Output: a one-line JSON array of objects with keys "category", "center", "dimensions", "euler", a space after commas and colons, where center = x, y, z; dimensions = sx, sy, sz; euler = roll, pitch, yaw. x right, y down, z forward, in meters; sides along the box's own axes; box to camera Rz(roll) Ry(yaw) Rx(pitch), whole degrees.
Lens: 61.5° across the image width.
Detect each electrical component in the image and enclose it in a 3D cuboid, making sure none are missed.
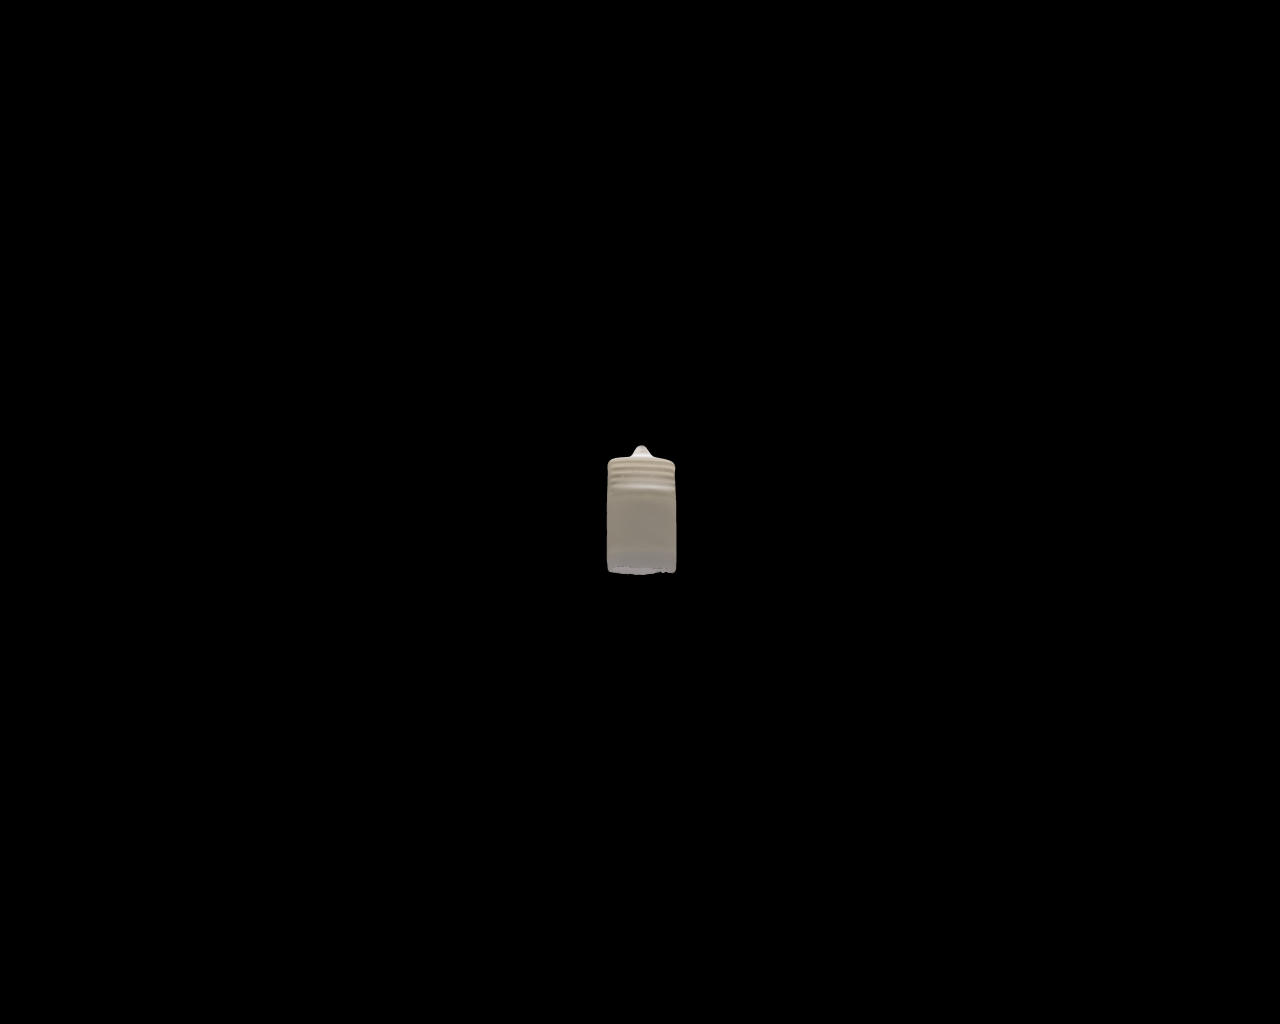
[{"category": "electrical component", "center": [0.001, -0.003, 0.650], "dimensions": [0.043, 0.081, 0.043], "euler": [0, -9, 0]}]
